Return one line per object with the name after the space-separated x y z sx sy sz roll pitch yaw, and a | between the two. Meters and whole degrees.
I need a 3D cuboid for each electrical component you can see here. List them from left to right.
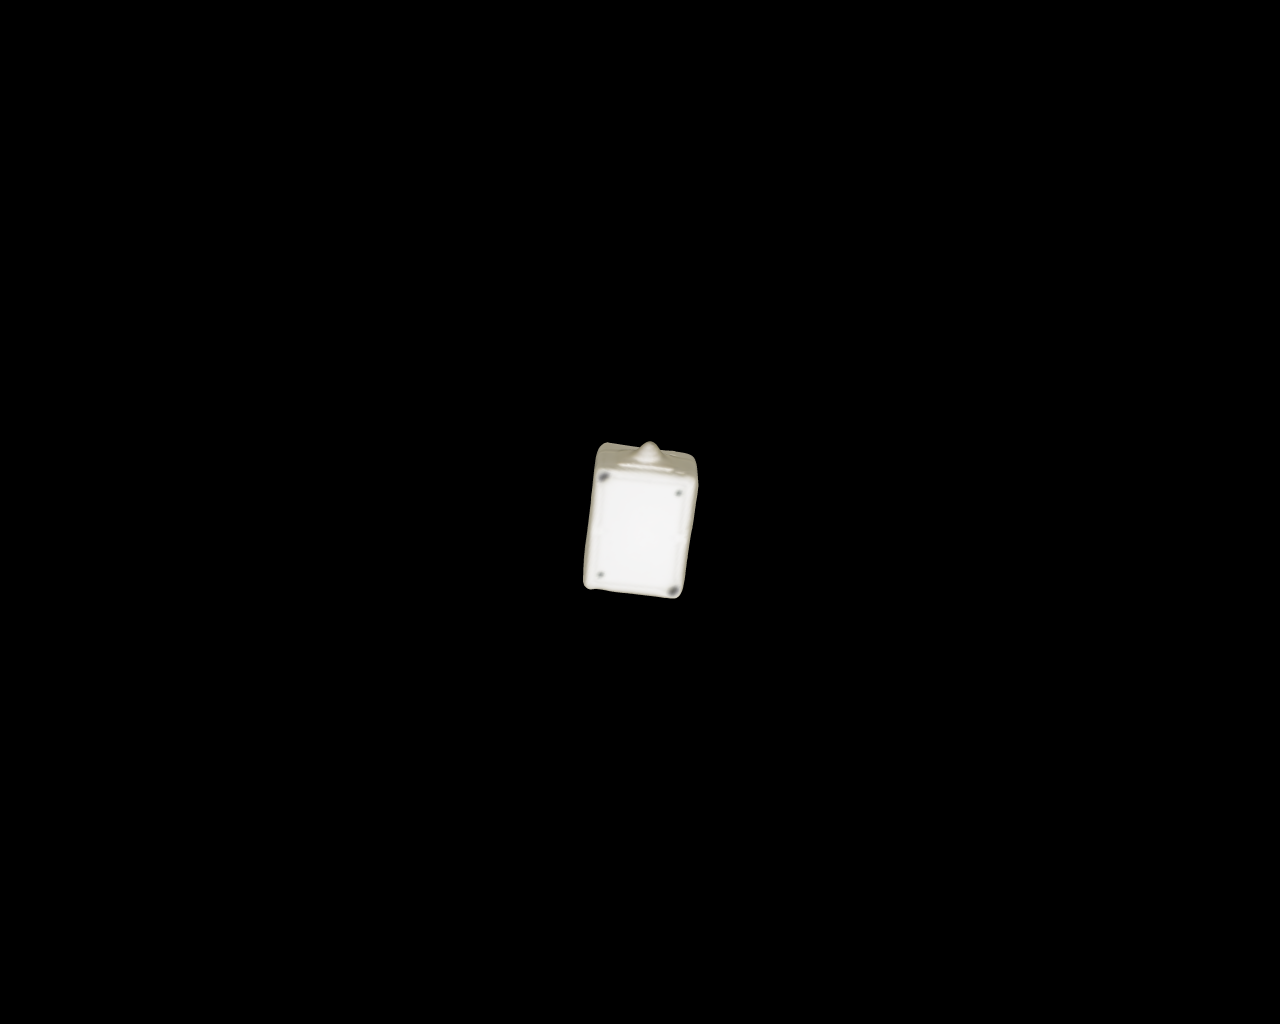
0.001 -0.003 0.650 0.062 0.096 0.061 7 20 -2 | electrical component
